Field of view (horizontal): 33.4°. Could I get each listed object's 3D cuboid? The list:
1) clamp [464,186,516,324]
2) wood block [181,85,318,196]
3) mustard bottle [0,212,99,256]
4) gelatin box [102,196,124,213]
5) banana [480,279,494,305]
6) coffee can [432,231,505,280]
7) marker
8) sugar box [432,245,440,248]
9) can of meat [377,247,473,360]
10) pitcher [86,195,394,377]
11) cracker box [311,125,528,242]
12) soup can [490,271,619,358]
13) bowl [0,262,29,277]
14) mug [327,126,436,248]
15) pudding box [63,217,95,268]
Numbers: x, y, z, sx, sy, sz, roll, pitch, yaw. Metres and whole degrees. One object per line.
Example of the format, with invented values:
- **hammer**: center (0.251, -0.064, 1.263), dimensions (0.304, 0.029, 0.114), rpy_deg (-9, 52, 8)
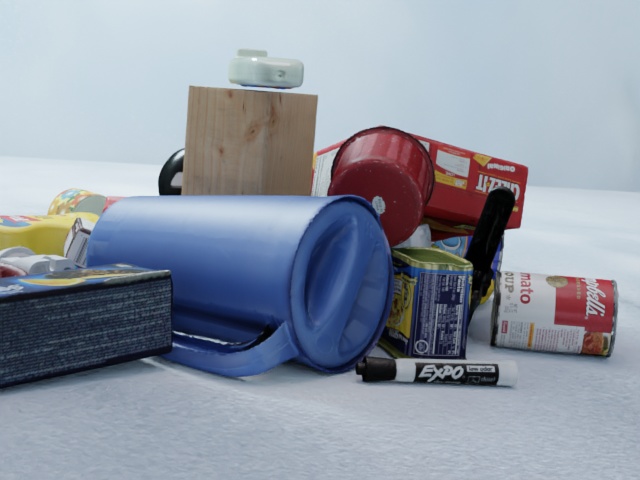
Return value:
- **clamp**: center (0.143, 0.024, 0.976), dimensions (0.039, 0.120, 0.171), rpy_deg (26, -13, 7)
- **wood block**: center (-0.068, -0.035, 0.981), dimensions (0.090, 0.206, 0.090), rpy_deg (9, 9, 30)
- **mustard bottle**: center (-0.331, -0.001, 1.146), dimensions (0.191, 0.058, 0.096), rpy_deg (-1, 9, -37)
- **gelatin box**: center (-0.214, -0.015, 1.268), dimensions (0.073, 0.030, 0.089), rpy_deg (5, -33, 4)
- **banana**: center (0.136, 0.051, 1.110), dimensions (0.070, 0.037, 0.197), rpy_deg (9, 8, 41)
- **coffee can**: center (0.140, -0.001, 1.269), dimensions (0.140, 0.103, 0.103), rpy_deg (5, 7, -1)
- **marker**: center (0.085, 0.096, 0.784), dimensions (0.121, 0.020, 0.020), rpy_deg (3, 7, -11)
- **sugar box**: center (0.045, 0.034, 1.112), dimensions (0.094, 0.048, 0.175), rpy_deg (-7, 1, 37)
- **can of meat**: center (0.085, 0.053, 0.872), dimensions (0.057, 0.084, 0.102), rpy_deg (2, 7, -14)
- **pitcher**: center (-0.077, 0.029, 0.850), dimensions (0.243, 0.145, 0.149), rpy_deg (5, -6, 37)
- **cracker box**: center (0.082, -0.047, 1.081), dimensions (0.164, 0.072, 0.214), rpy_deg (13, -10, -21)
- **soup can**: center (0.202, 0.064, 0.927), dimensions (0.102, 0.068, 0.068), rpy_deg (5, 7, 7)
- **bowl**: center (-0.295, 0.049, 0.774), dimensions (0.162, 0.055, 0.162), rpy_deg (4, 7, -1)
- **mug**: center (0.041, -0.035, 0.908), dimensions (0.117, 0.093, 0.081), rpy_deg (-39, 10, 19)
- **pudding box**: center (-0.188, 0.020, 1.027), dimensions (0.113, 0.039, 0.090), rpy_deg (26, 0, -16)
